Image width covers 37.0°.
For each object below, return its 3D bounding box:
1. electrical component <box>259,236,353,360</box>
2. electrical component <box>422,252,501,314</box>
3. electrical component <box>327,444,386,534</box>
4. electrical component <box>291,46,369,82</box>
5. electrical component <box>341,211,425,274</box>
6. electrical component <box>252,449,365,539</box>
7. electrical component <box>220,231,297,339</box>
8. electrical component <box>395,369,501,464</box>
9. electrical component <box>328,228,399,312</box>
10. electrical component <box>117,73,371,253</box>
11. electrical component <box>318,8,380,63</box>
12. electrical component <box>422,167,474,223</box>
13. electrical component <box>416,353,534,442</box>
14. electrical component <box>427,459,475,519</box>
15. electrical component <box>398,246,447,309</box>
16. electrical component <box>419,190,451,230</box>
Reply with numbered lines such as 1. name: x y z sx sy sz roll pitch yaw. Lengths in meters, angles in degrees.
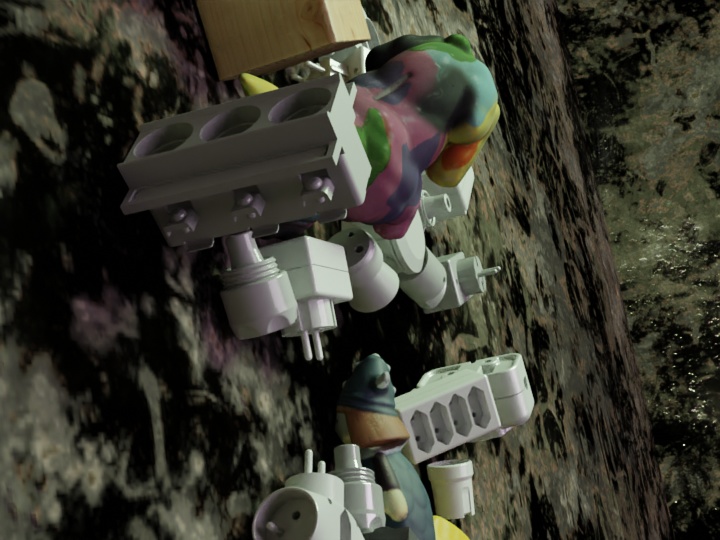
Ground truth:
1. electrical component: -0.037 0.022 0.714 0.066 0.047 0.076 13 65 -69
2. electrical component: 0.101 0.008 1.066 0.066 0.077 0.047 -25 101 -71
3. electrical component: -0.006 0.149 0.720 0.043 0.043 0.062 44 35 -57
4. electrical component: -0.018 -0.147 0.868 0.077 0.066 0.047 21 53 -32
5. electrical component: 0.021 -0.032 0.907 0.080 0.051 0.080 -14 90 -71
6. electrical component: -0.028 0.150 0.657 0.077 0.043 0.079 53 30 -49
7. electrical component: -0.065 0.008 0.653 0.043 0.043 0.062 -34 108 -70
8. electrical component: 0.060 0.118 0.895 0.076 0.083 0.047 8 -64 69
9. electrical component: 0.000 0.000 0.837 0.055 0.045 0.045 56 28 -45
10. electrical component: -0.060 -0.056 0.590 0.078 0.121 0.063 -78 151 -51
11. electrical component: -0.013 -0.188 0.929 0.079 0.044 0.077 -63 136 -62
12. electrical component: 0.079 -0.093 1.096 0.096 0.062 0.061 -70 142 -58
13. electrical component: 0.106 0.118 0.978 0.054 0.095 0.059 -41 115 -69
14. electrical component: 0.081 0.192 0.943 0.040 0.040 0.046 2 81 -70
15. electrical component: 0.056 0.006 0.993 0.081 0.043 0.043 44 37 -57
16. electrical component: 0.052 -0.055 0.994 0.043 0.062 0.043 -13 90 -71
